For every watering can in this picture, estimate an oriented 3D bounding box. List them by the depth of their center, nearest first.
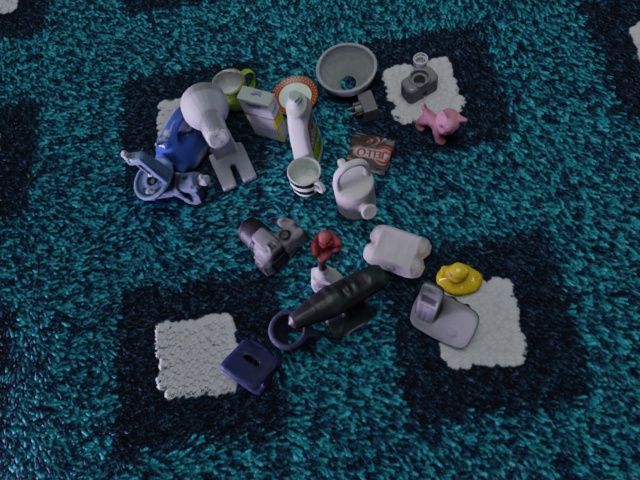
[{"bbox_3d":[0.086,-0.127,1.366,0.172,0.194,0.101,40,78,21],"label":"watering can"}]

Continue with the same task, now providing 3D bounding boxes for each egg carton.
[{"bbox_3d":[0.182,0.028,1.358,0.150,0.069,0.107,18,71,15],"label":"egg carton"}]

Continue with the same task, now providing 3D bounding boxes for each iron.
[{"bbox_3d":[-0.355,-0.311,1.531,0.118,0.141,0.258,20,72,15],"label":"iron"}]

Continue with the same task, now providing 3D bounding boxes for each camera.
[{"bbox_3d":[-0.127,-0.009,1.398,0.136,0.101,0.143,41,78,21],"label":"camera"}]

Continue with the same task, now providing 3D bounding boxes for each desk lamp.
[{"bbox_3d":[-0.257,-0.267,1.460,0.118,0.214,0.203,-26,67,-3],"label":"desk lamp"}]

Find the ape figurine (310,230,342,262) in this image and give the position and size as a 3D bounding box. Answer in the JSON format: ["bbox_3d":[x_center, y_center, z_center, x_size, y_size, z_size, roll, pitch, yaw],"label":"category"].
[{"bbox_3d":[0.013,0.005,1.378,0.077,0.092,0.076,1,68,9],"label":"ape figurine"}]

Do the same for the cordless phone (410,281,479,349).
[{"bbox_3d":[0.270,0.154,1.231,0.147,0.185,0.094,23,73,16],"label":"cordless phone"}]

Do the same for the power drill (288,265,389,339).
[{"bbox_3d":[0.046,0.146,1.252,0.230,0.209,0.075,-33,67,-6],"label":"power drill"}]

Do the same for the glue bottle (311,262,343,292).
[{"bbox_3d":[0.012,0.083,1.302,0.078,0.173,0.037,-1,68,8],"label":"glue bottle"}]

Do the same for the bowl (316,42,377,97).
[{"bbox_3d":[0.075,-0.452,1.566,0.167,0.075,0.167,-3,68,7],"label":"bowl"}]

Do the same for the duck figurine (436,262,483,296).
[{"bbox_3d":[0.320,0.081,1.308,0.104,0.086,0.077,7,69,11],"label":"duck figurine"}]

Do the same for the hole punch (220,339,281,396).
[{"bbox_3d":[-0.156,0.280,1.289,0.108,0.091,0.101,29,74,18],"label":"hole punch"}]

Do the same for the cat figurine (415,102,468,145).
[{"bbox_3d":[0.306,-0.306,1.451,0.127,0.118,0.067,38,77,20],"label":"cat figurine"}]

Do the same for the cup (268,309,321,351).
[{"bbox_3d":[-0.051,0.214,1.300,0.117,0.095,0.092,5,69,10],"label":"cup"}]

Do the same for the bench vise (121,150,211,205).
[{"bbox_3d":[-0.389,-0.173,1.436,0.207,0.220,0.121,-15,66,2],"label":"bench vise"}]
